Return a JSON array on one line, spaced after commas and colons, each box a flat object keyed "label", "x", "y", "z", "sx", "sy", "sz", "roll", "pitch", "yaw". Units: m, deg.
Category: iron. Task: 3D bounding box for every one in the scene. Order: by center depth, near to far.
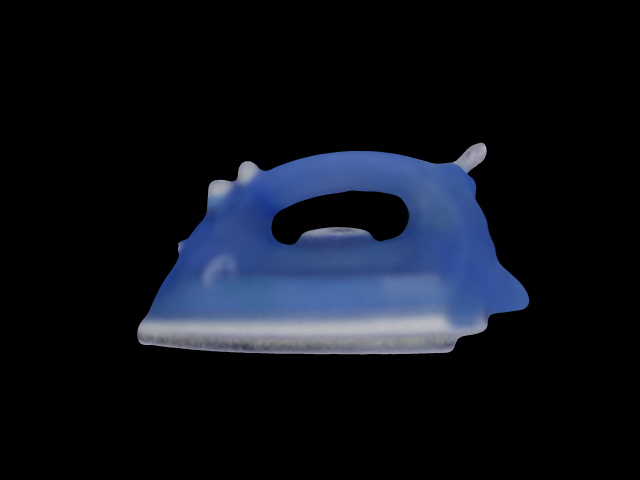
[{"label": "iron", "x": 0.004, "y": 0.001, "z": 0.400, "sx": 0.258, "sy": 0.141, "sz": 0.118, "roll": 0, "pitch": 0, "yaw": -4}]
